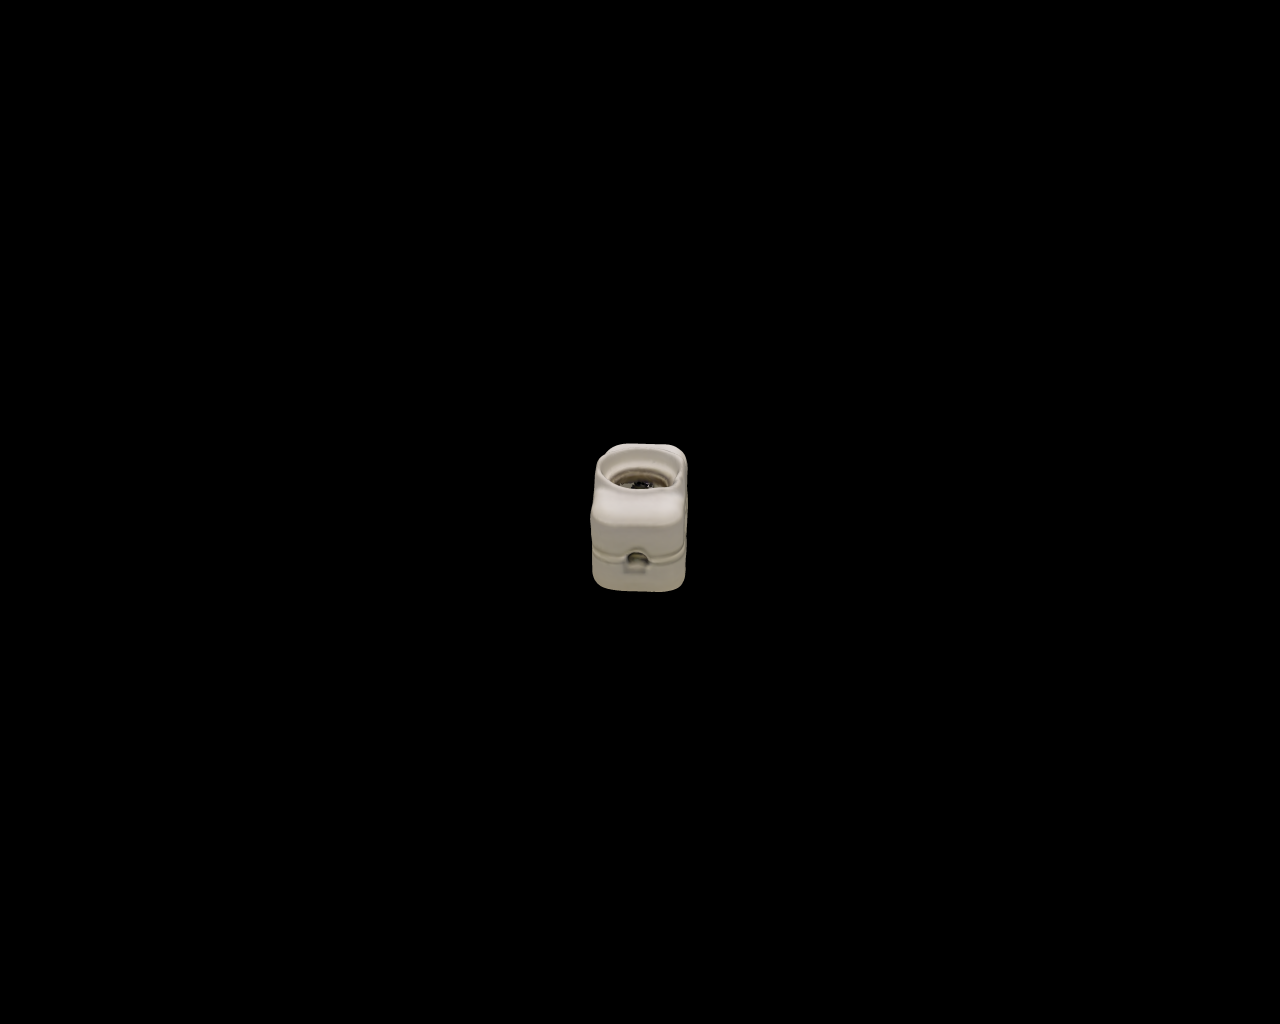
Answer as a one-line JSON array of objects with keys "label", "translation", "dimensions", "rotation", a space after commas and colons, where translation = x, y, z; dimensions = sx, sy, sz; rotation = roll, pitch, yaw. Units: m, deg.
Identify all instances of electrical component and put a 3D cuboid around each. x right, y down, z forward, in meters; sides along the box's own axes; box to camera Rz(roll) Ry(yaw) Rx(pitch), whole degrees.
[{"label": "electrical component", "translation": [0.001, -0.003, 0.650], "dimensions": [0.054, 0.059, 0.095], "rotation": [2, 31, 3]}]
